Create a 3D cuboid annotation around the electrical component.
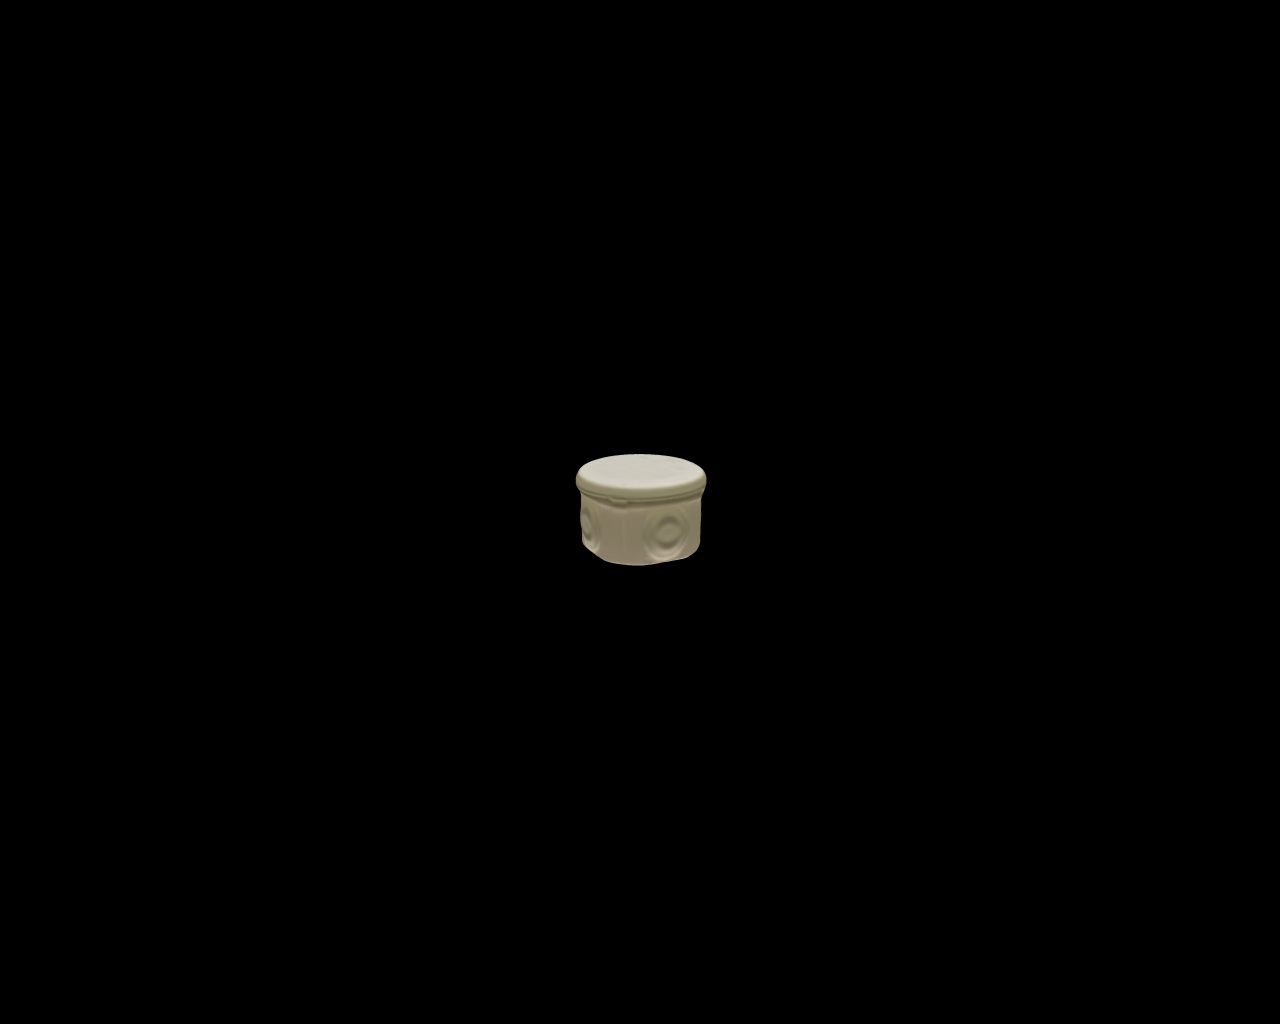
[{"bbox_3d":[0.001,-0.003,0.650,0.080,0.051,0.080,0,18,0],"label":"electrical component"}]
